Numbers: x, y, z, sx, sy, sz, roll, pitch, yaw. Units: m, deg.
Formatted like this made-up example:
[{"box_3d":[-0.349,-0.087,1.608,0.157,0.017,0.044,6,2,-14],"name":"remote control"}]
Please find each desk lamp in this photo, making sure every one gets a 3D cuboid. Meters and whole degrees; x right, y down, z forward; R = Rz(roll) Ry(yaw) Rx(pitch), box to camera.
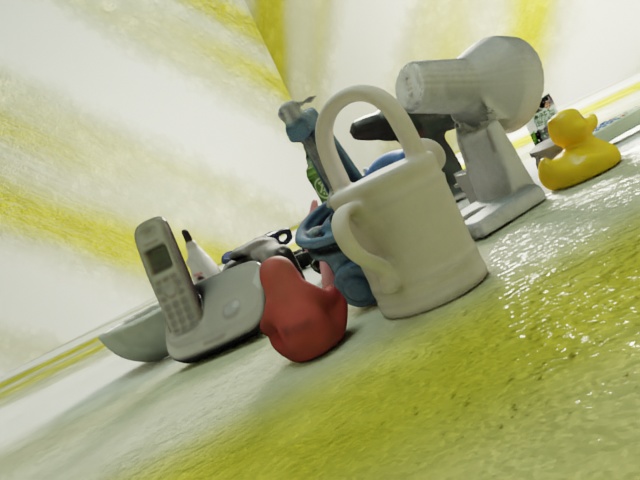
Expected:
[{"box_3d":[0.189,-0.131,0.694,0.204,0.213,0.117,-28,6,-30],"name":"desk lamp"}]

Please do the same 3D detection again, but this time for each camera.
[{"box_3d":[-0.119,0.062,0.903,0.137,0.101,0.142,-30,6,-40],"name":"camera"}]

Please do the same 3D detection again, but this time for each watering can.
[{"box_3d":[0.062,-0.042,0.503,0.100,0.194,0.173,-24,5,20],"name":"watering can"}]

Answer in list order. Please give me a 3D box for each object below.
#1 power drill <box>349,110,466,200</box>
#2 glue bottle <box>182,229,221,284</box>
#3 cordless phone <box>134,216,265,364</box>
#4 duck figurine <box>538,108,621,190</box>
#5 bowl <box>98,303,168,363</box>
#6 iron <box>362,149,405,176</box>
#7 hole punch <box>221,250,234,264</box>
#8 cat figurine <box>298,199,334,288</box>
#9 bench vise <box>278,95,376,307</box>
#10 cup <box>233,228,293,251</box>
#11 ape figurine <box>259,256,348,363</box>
[{"box_3d":[0.189,-0.158,1.033,0.230,0.208,0.075,-27,5,-17],"name":"power drill"},{"box_3d":[-0.247,0.056,1.197,0.078,0.173,0.037,-21,7,40],"name":"glue bottle"},{"box_3d":[-0.146,0.045,0.703,0.147,0.185,0.094,-24,5,13],"name":"cordless phone"},{"box_3d":[0.305,-0.116,0.699,0.105,0.086,0.077,-27,5,-13],"name":"duck figurine"},{"box_3d":[-0.241,0.138,0.870,0.167,0.075,0.167,-25,5,3],"name":"bowl"},{"box_3d":[0.154,-0.124,1.263,0.119,0.141,0.257,-29,6,-36],"name":"iron"},{"box_3d":[-0.148,0.051,1.240,0.101,0.091,0.109,-25,5,9],"name":"hole punch"},{"box_3d":[0.007,0.003,0.777,0.067,0.118,0.128,-26,5,-2],"name":"cat figurine"},{"box_3d":[0.020,-0.048,0.638,0.121,0.220,0.207,-25,5,4],"name":"bench vise"},{"box_3d":[-0.094,0.036,1.088,0.118,0.095,0.091,-26,5,-3],"name":"cup"},{"box_3d":[-0.021,0.055,0.500,0.077,0.092,0.076,-24,5,15],"name":"ape figurine"}]
